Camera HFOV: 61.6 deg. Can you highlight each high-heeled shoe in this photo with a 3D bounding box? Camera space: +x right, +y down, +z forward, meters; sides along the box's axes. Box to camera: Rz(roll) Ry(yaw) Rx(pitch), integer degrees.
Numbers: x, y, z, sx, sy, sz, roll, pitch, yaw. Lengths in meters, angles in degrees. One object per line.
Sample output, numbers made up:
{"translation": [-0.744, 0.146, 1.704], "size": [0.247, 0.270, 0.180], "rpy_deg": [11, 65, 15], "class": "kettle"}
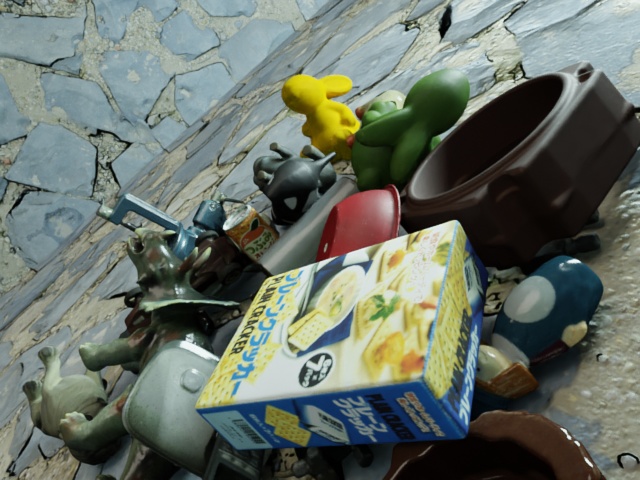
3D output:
{"translation": [-0.057, -0.048, 0.799], "size": [0.145, 0.086, 0.248], "rpy_deg": [-42, -4, -34], "class": "high-heeled shoe"}

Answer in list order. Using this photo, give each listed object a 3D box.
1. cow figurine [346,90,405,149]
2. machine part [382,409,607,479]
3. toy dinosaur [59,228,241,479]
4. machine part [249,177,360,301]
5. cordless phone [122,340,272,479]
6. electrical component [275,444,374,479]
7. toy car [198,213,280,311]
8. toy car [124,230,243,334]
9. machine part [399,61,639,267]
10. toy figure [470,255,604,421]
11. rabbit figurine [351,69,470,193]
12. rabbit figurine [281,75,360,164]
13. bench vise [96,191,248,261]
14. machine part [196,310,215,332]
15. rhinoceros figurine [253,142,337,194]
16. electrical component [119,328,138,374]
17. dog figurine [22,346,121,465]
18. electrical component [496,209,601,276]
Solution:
{"translation": [0.109, -0.173, 0.847], "size": [0.127, 0.085, 0.195], "rpy_deg": [-31, 25, 33], "class": "cow figurine"}
{"translation": [0.093, 0.188, 0.308], "size": [0.179, 0.056, 0.179], "rpy_deg": [-32, 27, 19], "class": "machine part"}
{"translation": [-0.182, 0.175, 0.629], "size": [0.192, 0.131, 0.405], "rpy_deg": [-24, 51, 13], "class": "toy dinosaur"}
{"translation": [-0.001, -0.002, 0.723], "size": [0.243, 0.079, 0.079], "rpy_deg": [-46, 26, -10], "class": "machine part"}
{"translation": [-0.112, 0.181, 0.473], "size": [0.088, 0.146, 0.184], "rpy_deg": [-54, 9, 11], "class": "cordless phone"}
{"translation": [-0.003, 0.173, 0.476], "size": [0.078, 0.045, 0.102], "rpy_deg": [-39, 25, 5], "class": "electrical component"}
{"translation": [-0.149, 0.038, 0.861], "size": [0.056, 0.073, 0.202], "rpy_deg": [40, 79, 25], "class": "toy car"}
{"translation": [-0.206, 0.067, 0.790], "size": [0.202, 0.053, 0.089], "rpy_deg": [-37, 62, -3], "class": "toy car"}
{"translation": [0.183, -0.071, 0.528], "size": [0.201, 0.087, 0.201], "rpy_deg": [-50, 15, -17], "class": "machine part"}
{"translation": [0.148, 0.079, 0.408], "size": [0.154, 0.058, 0.064], "rpy_deg": [-46, 3, -8], "class": "toy figure"}
{"translation": [0.104, -0.138, 0.657], "size": [0.159, 0.121, 0.170], "rpy_deg": [-42, -5, -40], "class": "rabbit figurine"}
{"translation": [0.006, -0.236, 0.982], "size": [0.122, 0.173, 0.162], "rpy_deg": [-16, 39, 49], "class": "rabbit figurine"}
{"translation": [-0.265, -0.016, 0.943], "size": [0.223, 0.240, 0.129], "rpy_deg": [-59, 30, -2], "class": "bench vise"}
{"translation": [-0.191, 0.162, 0.765], "size": [0.084, 0.039, 0.139], "rpy_deg": [-31, 27, 36], "class": "machine part"}
{"translation": [-0.052, -0.119, 0.950], "size": [0.191, 0.112, 0.073], "rpy_deg": [7, 80, 42], "class": "rhinoceros figurine"}
{"translation": [-0.267, 0.150, 0.865], "size": [0.115, 0.058, 0.134], "rpy_deg": [-35, 25, 15], "class": "electrical component"}
{"translation": [-0.350, 0.266, 0.769], "size": [0.191, 0.121, 0.172], "rpy_deg": [50, 134, 44], "class": "dog figurine"}
{"translation": [0.207, 0.001, 0.493], "size": [0.094, 0.021, 0.063], "rpy_deg": [-20, 31, 38], "class": "electrical component"}
